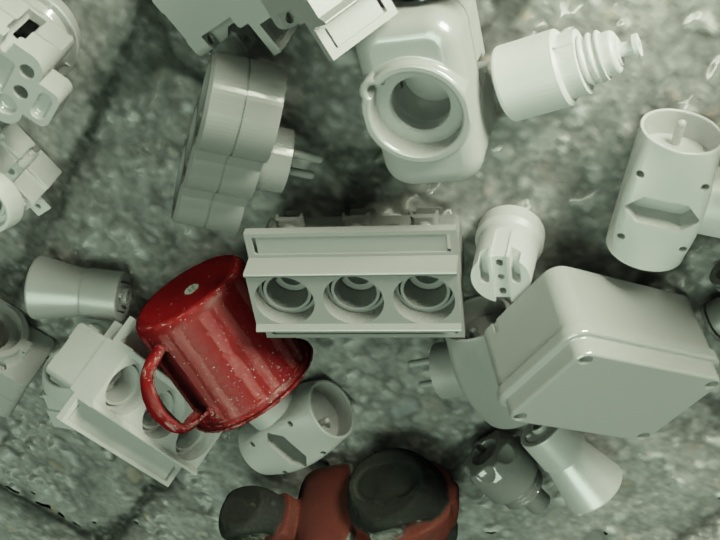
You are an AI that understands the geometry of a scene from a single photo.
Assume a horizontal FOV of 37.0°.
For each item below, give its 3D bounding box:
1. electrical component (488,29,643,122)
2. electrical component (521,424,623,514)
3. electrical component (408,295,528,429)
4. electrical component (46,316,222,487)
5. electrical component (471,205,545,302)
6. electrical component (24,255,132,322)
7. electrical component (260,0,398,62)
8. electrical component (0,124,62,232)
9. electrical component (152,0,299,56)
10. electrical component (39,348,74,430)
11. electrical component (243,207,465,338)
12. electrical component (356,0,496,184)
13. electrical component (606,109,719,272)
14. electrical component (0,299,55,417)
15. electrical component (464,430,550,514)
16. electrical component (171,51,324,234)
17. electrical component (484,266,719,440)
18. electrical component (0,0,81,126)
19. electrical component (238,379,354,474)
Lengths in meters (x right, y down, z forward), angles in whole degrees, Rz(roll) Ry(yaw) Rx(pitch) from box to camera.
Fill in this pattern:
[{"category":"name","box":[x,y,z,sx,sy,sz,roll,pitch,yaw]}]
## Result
[{"category":"electrical component","box":[0.103,-0.102,0.543,0.078,0.040,0.040,-13,123,26]},{"category":"electrical component","box":[0.138,0.125,0.717,0.044,0.044,0.065,-31,109,35]},{"category":"electrical component","box":[0.070,0.061,0.685,0.079,0.043,0.077,-12,123,26]},{"category":"electrical component","box":[-0.153,0.088,0.740,0.063,0.078,0.121,24,164,38]},{"category":"electrical component","box":[0.085,-0.009,0.621,0.040,0.046,0.040,9,130,11]},{"category":"electrical component","box":[-0.189,0.015,0.733,0.065,0.044,0.044,6,130,6]},{"category":"electrical component","box":[-0.025,-0.142,0.506,0.081,0.042,0.064,57,162,-19]},{"category":"electrical component","box":[-0.226,-0.055,0.677,0.048,0.055,0.066,-25,117,32]},{"category":"electrical component","box":[-0.071,-0.148,0.561,0.064,0.042,0.081,-24,117,33]},{"category":"electrical component","box":[-0.207,0.088,0.795,0.066,0.048,0.055,8,137,12]},{"category":"electrical component","box":[0.000,0.000,0.637,0.121,0.063,0.078,-1,128,10]},{"category":"electrical component","box":[0.035,-0.095,0.558,0.054,0.059,0.095,-2,127,19]},{"category":"electrical component","box":[0.178,-0.038,0.569,0.079,0.043,0.077,12,130,7]},{"category":"electrical component","box":[-0.278,0.056,0.787,0.089,0.050,0.055,32,131,-10]},{"category":"electrical component","box":[0.105,0.143,0.740,0.043,0.043,0.062,-32,114,35]},{"category":"electrical component","box":[-0.058,-0.064,0.599,0.074,0.052,0.138,10,154,-14]},{"category":"electrical component","box":[0.138,0.051,0.616,0.113,0.057,0.078,12,137,-29]},{"category":"electrical component","box":[-0.194,-0.125,0.609,0.078,0.057,0.058,35,130,-11]},{"category":"electrical component","box":[-0.058,0.100,0.757,0.077,0.043,0.079,-32,113,35]}]
